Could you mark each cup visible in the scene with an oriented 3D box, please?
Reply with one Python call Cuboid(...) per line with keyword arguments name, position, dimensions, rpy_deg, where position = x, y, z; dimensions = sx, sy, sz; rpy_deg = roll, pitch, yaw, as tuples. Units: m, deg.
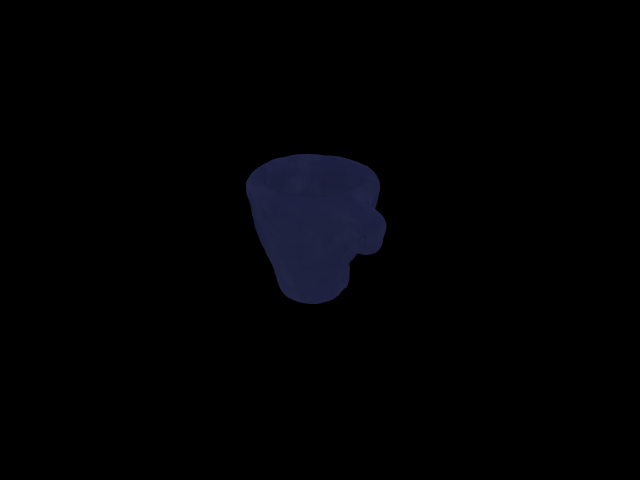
Cuboid(name="cup", position=(0.004, 0.001, 0.400), dimensions=(0.092, 0.095, 0.117), rpy_deg=(-19, 34, -31))
